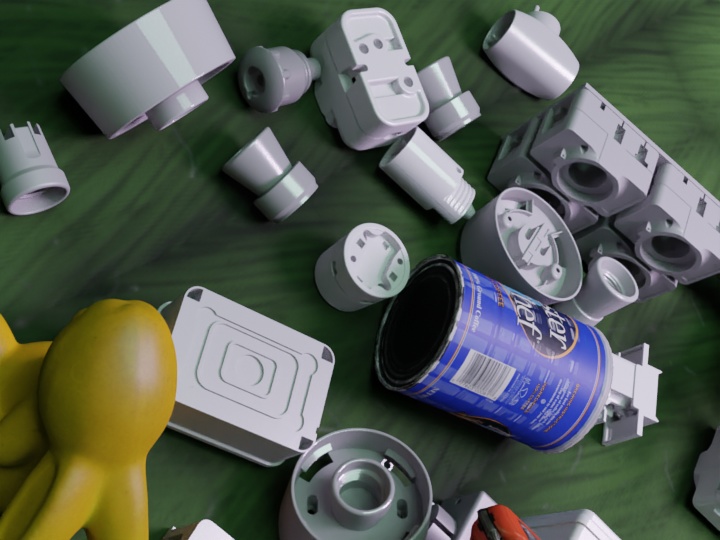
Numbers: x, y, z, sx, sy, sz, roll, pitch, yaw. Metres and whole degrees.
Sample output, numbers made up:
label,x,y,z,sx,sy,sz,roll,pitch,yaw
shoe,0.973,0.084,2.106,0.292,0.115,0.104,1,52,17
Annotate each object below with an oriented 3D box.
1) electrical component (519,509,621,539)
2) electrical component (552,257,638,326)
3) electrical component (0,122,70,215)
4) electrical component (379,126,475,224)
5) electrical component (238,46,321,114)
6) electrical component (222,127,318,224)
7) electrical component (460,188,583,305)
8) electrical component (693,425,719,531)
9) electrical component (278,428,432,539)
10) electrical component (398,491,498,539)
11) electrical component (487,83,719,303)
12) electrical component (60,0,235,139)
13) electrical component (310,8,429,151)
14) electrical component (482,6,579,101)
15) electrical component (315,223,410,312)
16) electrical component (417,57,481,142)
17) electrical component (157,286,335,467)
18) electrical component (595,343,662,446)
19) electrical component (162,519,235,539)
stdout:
label,x,y,z,sx,sy,sz,roll,pitch,yaw
electrical component,0.146,0.224,0.745,0.108,0.109,0.056,45,56,-11
electrical component,0.189,0.025,0.878,0.044,0.065,0.044,24,41,-23
electrical component,-0.206,-0.063,0.664,0.040,0.040,0.046,-16,75,-37
electrical component,0.059,-0.069,0.841,0.081,0.043,0.043,41,54,-14
electrical component,-0.056,-0.144,0.794,0.062,0.048,0.048,-23,86,-45
electrical component,-0.063,-0.066,0.757,0.055,0.045,0.045,47,53,-10
electrical component,0.131,-0.015,0.856,0.099,0.064,0.099,13,66,-30
electrical component,0.363,0.208,0.927,0.150,0.062,0.089,43,54,-13
electrical component,-0.002,0.155,0.692,0.099,0.064,0.099,4,51,-5
electrical component,0.053,0.185,0.736,0.076,0.047,0.083,45,54,-12
electrical component,0.210,-0.055,0.899,0.186,0.105,0.060,37,55,-17
electrical component,-0.132,-0.126,0.698,0.108,0.108,0.060,-41,103,-37
electrical component,0.004,-0.143,0.823,0.054,0.059,0.095,-15,81,-37
electrical component,0.157,-0.203,0.960,0.077,0.043,0.079,34,56,-19
electrical component,0.000,0.000,0.772,0.055,0.047,0.055,13,65,-30
electrical component,0.067,-0.138,0.873,0.045,0.045,0.055,-33,92,-38
electrical component,-0.082,0.070,0.683,0.113,0.057,0.078,27,59,-23
electrical component,0.207,0.097,0.878,0.064,0.042,0.081,26,59,-22
electrical component,-0.103,0.228,0.604,0.089,0.062,0.150,43,54,-13
